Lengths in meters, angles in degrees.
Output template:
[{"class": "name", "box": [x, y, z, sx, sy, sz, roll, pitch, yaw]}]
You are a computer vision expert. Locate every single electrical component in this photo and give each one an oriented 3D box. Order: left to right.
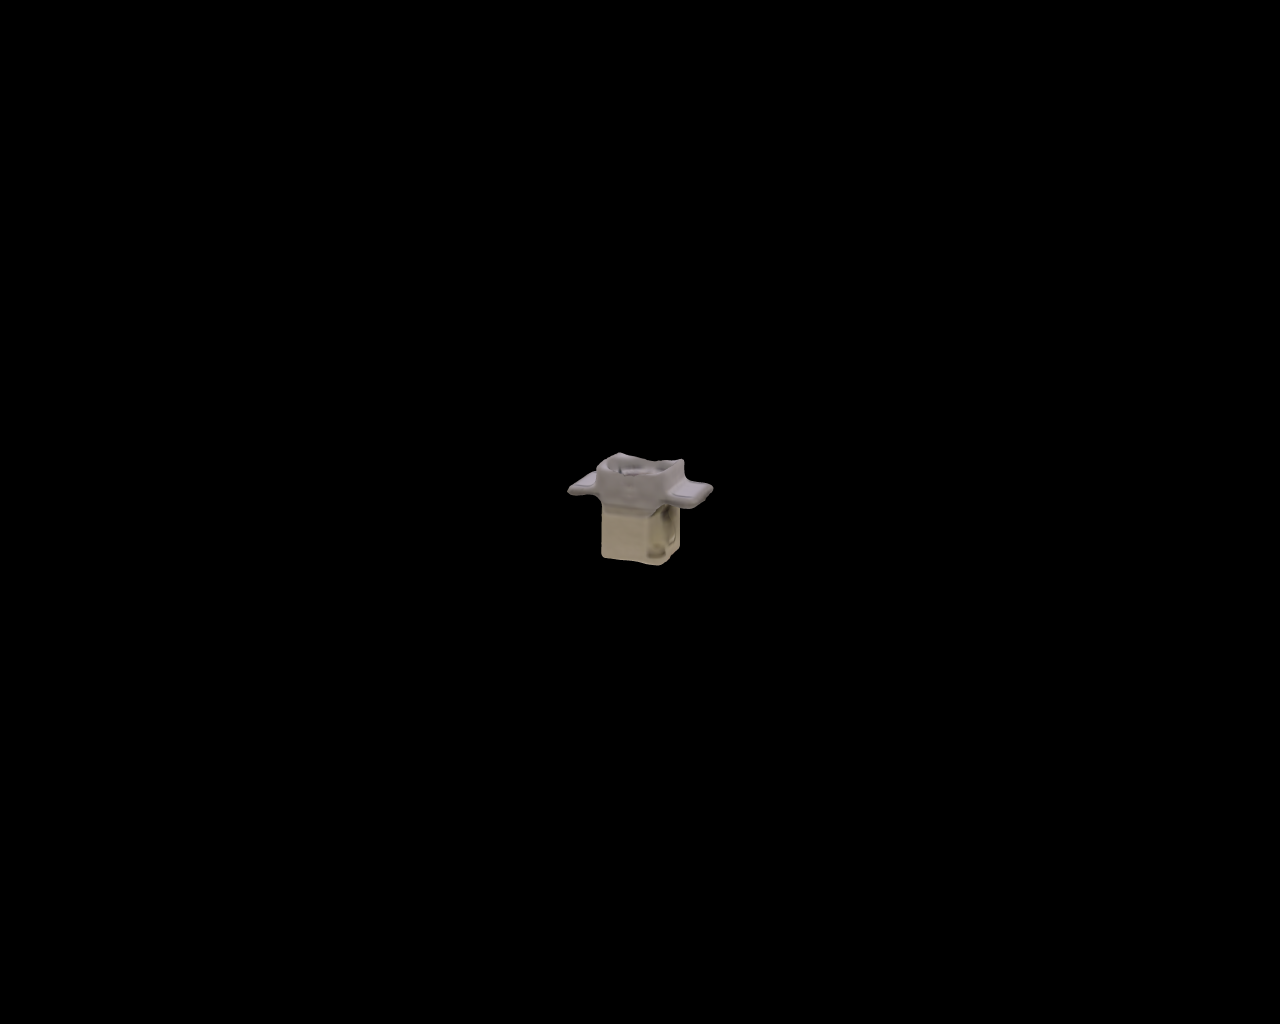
[{"class": "electrical component", "box": [0.001, -0.003, 0.650, 0.081, 0.063, 0.042, 7, 20, 20]}]
